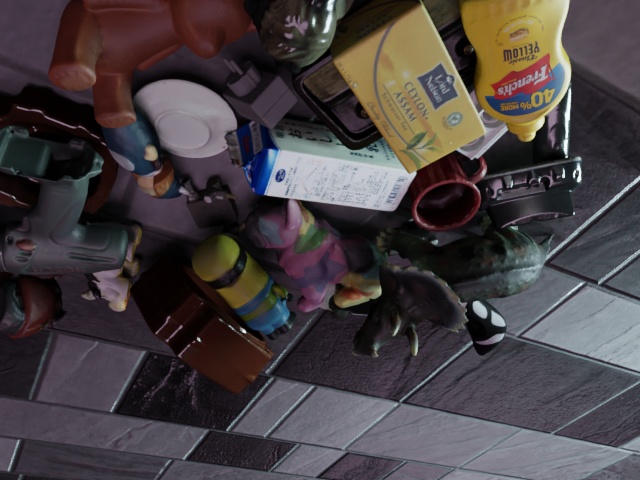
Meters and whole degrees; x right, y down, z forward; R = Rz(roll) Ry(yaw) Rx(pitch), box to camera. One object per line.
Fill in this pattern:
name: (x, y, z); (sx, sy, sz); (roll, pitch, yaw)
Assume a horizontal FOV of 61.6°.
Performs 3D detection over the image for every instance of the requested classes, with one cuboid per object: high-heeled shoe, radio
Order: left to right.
radio: (0.092, -0.208, 0.606); (0.230, 0.073, 0.131); (-27, 132, 20)
high-heeled shoe: (0.245, 0.133, 0.950); (0.145, 0.086, 0.248); (-14, 123, -9)

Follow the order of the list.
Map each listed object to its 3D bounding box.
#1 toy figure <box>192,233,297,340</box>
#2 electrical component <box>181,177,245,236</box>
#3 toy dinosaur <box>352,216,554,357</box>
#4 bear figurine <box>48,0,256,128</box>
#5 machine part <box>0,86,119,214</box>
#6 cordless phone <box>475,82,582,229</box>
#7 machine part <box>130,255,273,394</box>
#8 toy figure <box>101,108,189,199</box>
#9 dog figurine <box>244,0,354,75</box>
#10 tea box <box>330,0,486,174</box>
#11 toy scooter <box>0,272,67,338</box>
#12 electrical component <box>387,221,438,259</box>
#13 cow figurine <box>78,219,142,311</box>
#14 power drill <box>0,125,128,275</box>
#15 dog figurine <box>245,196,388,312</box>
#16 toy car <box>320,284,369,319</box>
toy figure: (-0.103, 0.066, 0.762); (0.082, 0.089, 0.180); (-42, 107, -15)
electrical component: (-0.148, -0.044, 0.763); (0.078, 0.045, 0.102); (-8, 135, -1)
toy dinosaur: (0.221, 0.041, 0.751); (0.405, 0.192, 0.131); (-15, 113, -15)
bear figurine: (-0.156, -0.204, 0.550); (0.196, 0.132, 0.120); (-6, 164, 5)
machine part: (-0.341, -0.105, 0.673); (0.179, 0.056, 0.179); (-4, 136, -4)
cordless phone: (0.279, -0.117, 0.731); (0.147, 0.089, 0.184); (-11, 124, 7)
machine part: (-0.176, 0.124, 0.817); (0.087, 0.201, 0.201); (-48, 129, -5)
toy figure: (-0.217, -0.098, 0.670); (0.058, 0.064, 0.154); (-24, 144, -4)
dog figurine: (0.017, -0.247, 0.477); (0.121, 0.191, 0.172); (30, 123, -31)
tea box: (0.091, -0.161, 0.555); (0.098, 0.068, 0.169); (-28, 131, 20)
toy scooter: (-0.410, 0.060, 0.767); (0.075, 0.184, 0.135); (-38, 152, 16)
electrical component: (0.147, -0.003, 0.843); (0.094, 0.021, 0.063); (-10, 129, -23)
cow figurine: (-0.327, 0.043, 0.813); (0.098, 0.068, 0.167); (14, 129, -11)
power drill: (-0.351, -0.031, 0.650); (0.232, 0.086, 0.207); (8, 130, -20)
dog figurine: (-0.002, -0.002, 0.782); (0.192, 0.108, 0.219); (-10, 133, 5)
toy car: (0.092, 0.098, 0.928); (0.202, 0.056, 0.073); (6, 127, -15)
